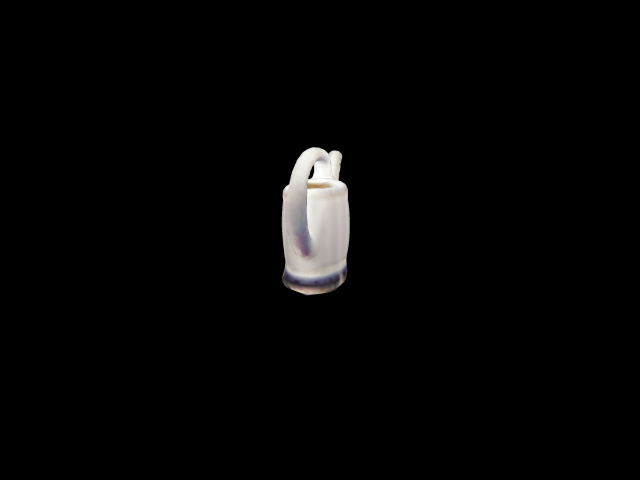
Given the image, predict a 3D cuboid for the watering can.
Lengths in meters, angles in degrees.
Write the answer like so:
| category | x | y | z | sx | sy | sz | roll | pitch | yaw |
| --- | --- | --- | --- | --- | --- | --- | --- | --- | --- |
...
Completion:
| category | x | y | z | sx | sy | sz | roll | pitch | yaw |
| --- | --- | --- | --- | --- | --- | --- | --- | --- | --- |
| watering can | 0.003 | -0.043 | 0.850 | 0.104 | 0.222 | 0.351 | 2 | 13 | 12 |
